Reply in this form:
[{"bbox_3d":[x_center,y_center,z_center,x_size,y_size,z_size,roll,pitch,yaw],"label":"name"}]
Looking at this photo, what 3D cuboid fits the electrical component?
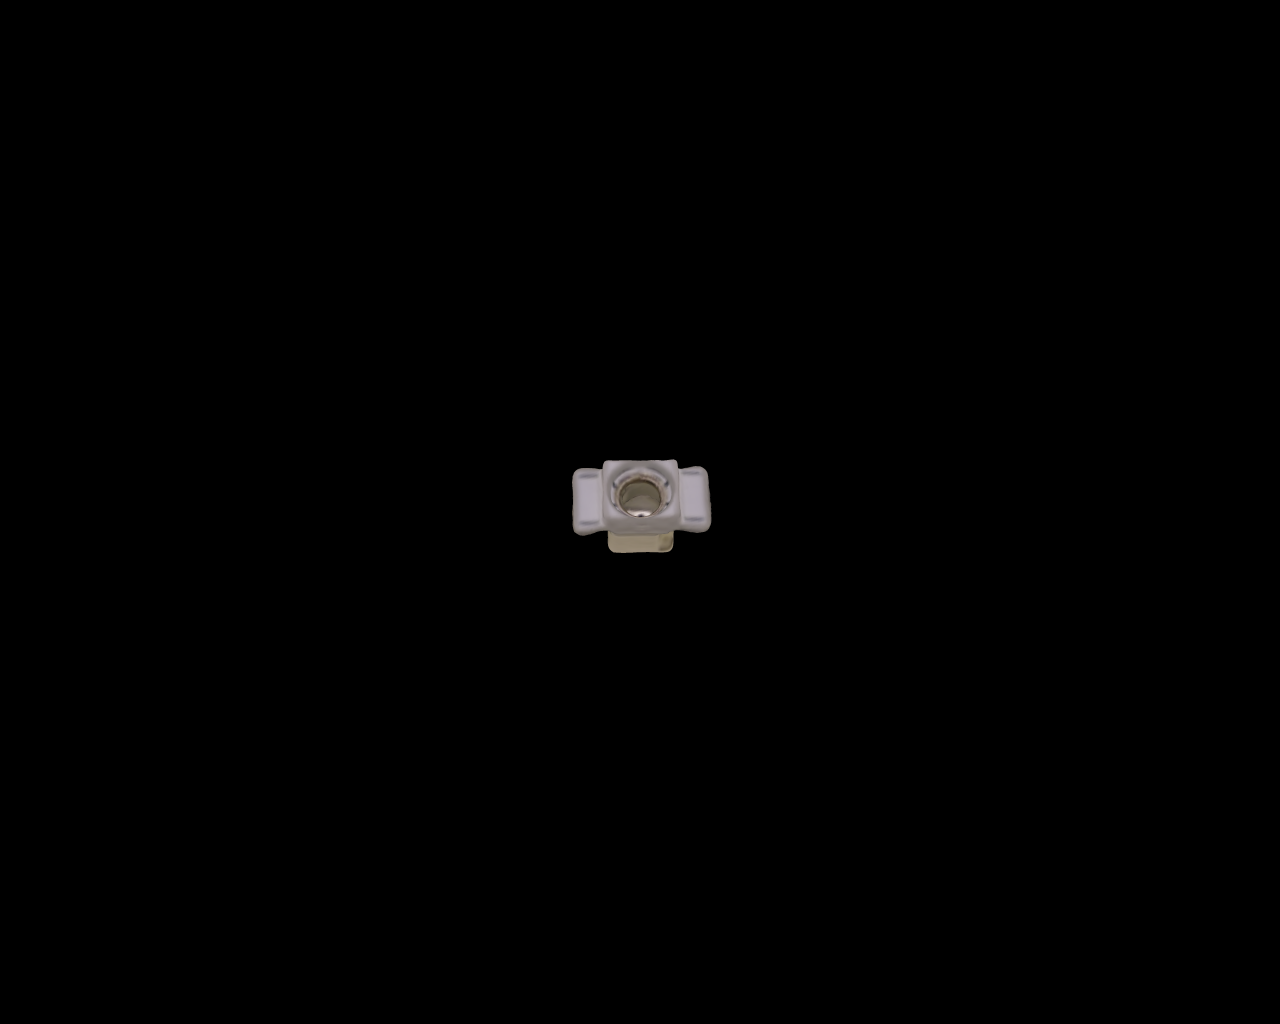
[{"bbox_3d":[0.001,-0.003,0.650,0.081,0.042,0.063,0,-25,0],"label":"electrical component"}]
